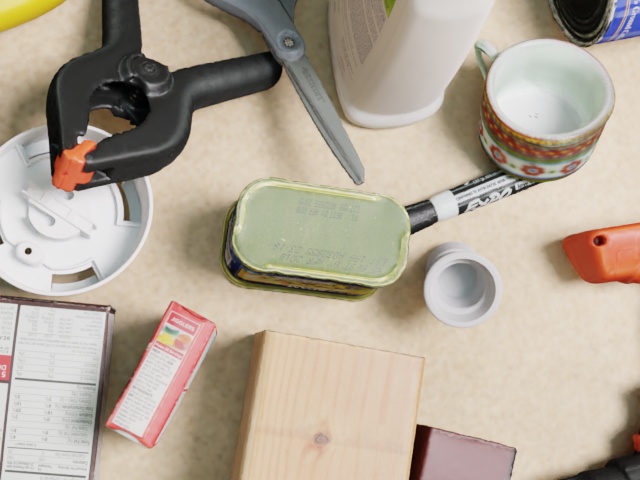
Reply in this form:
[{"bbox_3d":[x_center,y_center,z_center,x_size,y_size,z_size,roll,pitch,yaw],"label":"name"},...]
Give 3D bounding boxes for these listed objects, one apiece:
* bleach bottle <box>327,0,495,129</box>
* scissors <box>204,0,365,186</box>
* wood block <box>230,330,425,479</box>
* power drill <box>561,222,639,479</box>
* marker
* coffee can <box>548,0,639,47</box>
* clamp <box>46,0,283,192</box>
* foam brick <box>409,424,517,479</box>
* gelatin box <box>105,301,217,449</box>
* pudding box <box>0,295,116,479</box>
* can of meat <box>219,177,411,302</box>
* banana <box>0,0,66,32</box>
[{"bbox_3d":[0.055,-0.133,0.548,0.068,0.251,0.102,-9,85,-9],"label":"bleach bottle"},{"bbox_3d":[-0.009,-0.129,0.635,0.096,0.016,0.202,-37,77,-23],"label":"scissors"},{"bbox_3d":[-0.007,0.160,0.589,0.090,0.090,0.206,10,83,-6],"label":"wood block"},{"bbox_3d":[0.202,0.082,0.644,0.184,0.057,0.187,-10,88,-12],"label":"power drill"},{"bbox_3d":[0.099,-0.029,0.660,0.121,0.020,0.020,-22,87,-9],"label":"marker"},{"bbox_3d":[0.220,-0.180,0.651,0.140,0.103,0.103,-11,85,-8],"label":"coffee can"},{"bbox_3d":[-0.090,-0.083,0.601,0.120,0.039,0.171,21,50,-5],"label":"clamp"},{"bbox_3d":[0.072,0.135,0.609,0.053,0.078,0.051,14,81,-8],"label":"foam brick"},{"bbox_3d":[-0.086,0.074,0.588,0.030,0.089,0.073,28,81,-1],"label":"gelatin box"},{"bbox_3d":[-0.166,0.089,0.602,0.090,0.039,0.113,6,85,-7],"label":"pudding box"},{"bbox_3d":[-0.004,0.001,0.610,0.102,0.084,0.057,7,83,-7],"label":"can of meat"},{"bbox_3d":[-0.150,-0.187,0.629,0.069,0.037,0.198,35,86,-26],"label":"banana"}]
